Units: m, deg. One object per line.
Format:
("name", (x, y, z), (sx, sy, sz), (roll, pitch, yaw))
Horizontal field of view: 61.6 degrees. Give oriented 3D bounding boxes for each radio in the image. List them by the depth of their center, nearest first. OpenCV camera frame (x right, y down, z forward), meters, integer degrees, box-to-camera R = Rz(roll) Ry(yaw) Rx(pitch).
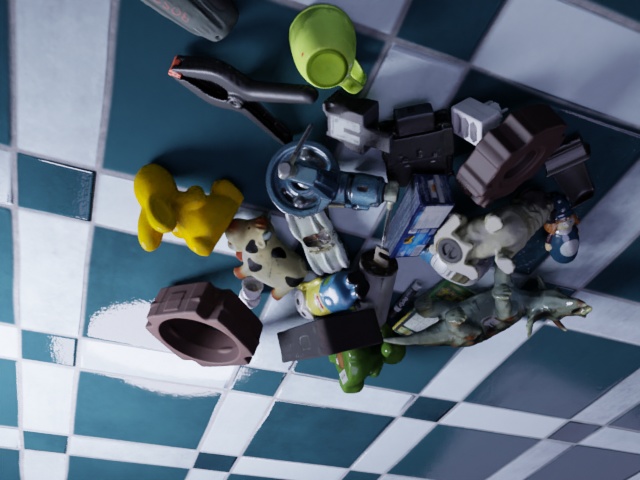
("radio", (0.011, 0.198, 1.094), (0.131, 0.073, 0.229), (-7, 167, -30))

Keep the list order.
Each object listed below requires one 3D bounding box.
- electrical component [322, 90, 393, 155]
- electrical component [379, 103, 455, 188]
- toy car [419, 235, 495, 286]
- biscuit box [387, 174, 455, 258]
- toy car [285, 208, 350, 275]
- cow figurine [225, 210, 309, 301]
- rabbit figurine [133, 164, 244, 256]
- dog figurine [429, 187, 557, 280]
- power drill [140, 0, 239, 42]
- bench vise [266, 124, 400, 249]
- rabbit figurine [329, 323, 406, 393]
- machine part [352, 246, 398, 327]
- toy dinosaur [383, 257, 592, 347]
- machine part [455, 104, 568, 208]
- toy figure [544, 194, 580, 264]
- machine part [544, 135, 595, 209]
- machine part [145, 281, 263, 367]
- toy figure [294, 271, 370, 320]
("electrical component", (0.063, -0.170, 0.801), (0.119, 0.048, 0.074), (21, 140, 28))
("electrical component", (0.154, -0.152, 0.858), (0.115, 0.058, 0.134), (-13, 134, 7))
("toy car", (0.265, 0.031, 1.010), (0.161, 0.103, 0.109), (15, 131, -19))
("biscuit box", (0.166, -0.036, 0.922), (0.059, 0.063, 0.202), (-2, 155, -10))
("toy car", (-0.002, -0.003, 0.995), (0.074, 0.056, 0.201), (-16, 132, 12))
("cow figurine", (-0.098, 0.025, 0.998), (0.127, 0.085, 0.194), (-32, 129, 25))
("rabbit figurine", (-0.239, -0.049, 0.892), (0.173, 0.162, 0.122), (40, 135, -13))
("dog figurine", (0.304, -0.023, 0.944), (0.173, 0.190, 0.121), (7, 117, 41))
("power drill", (-0.160, -0.359, 0.627), (0.207, 0.086, 0.231), (-36, 127, 23))
("bench vise", (0.006, -0.086, 0.816), (0.224, 0.240, 0.128), (22, 94, 14))
("rabbit figurine", (0.122, 0.248, 1.223), (0.170, 0.121, 0.159), (-10, 142, -24))
("machine part", (0.108, 0.102, 1.089), (0.079, 0.079, 0.243), (0, 134, -3))
("toy dinosaur", (0.330, 0.161, 1.113), (0.405, 0.131, 0.192), (-24, 128, 16))
("machine part", (0.298, -0.128, 0.831), (0.179, 0.056, 0.179), (-30, 156, -15))
("toy figure", (0.453, -0.021, 1.002), (0.064, 0.058, 0.154), (-44, 133, -18))
("machine part", (0.433, -0.115, 0.921), (0.084, 0.039, 0.138), (-29, 127, 17))
("machine part", (-0.236, 0.175, 1.106), (0.201, 0.087, 0.201), (-10, 132, 28))
("toy figure", (0.025, 0.109, 1.058), (0.089, 0.082, 0.180), (7, 156, -42))
